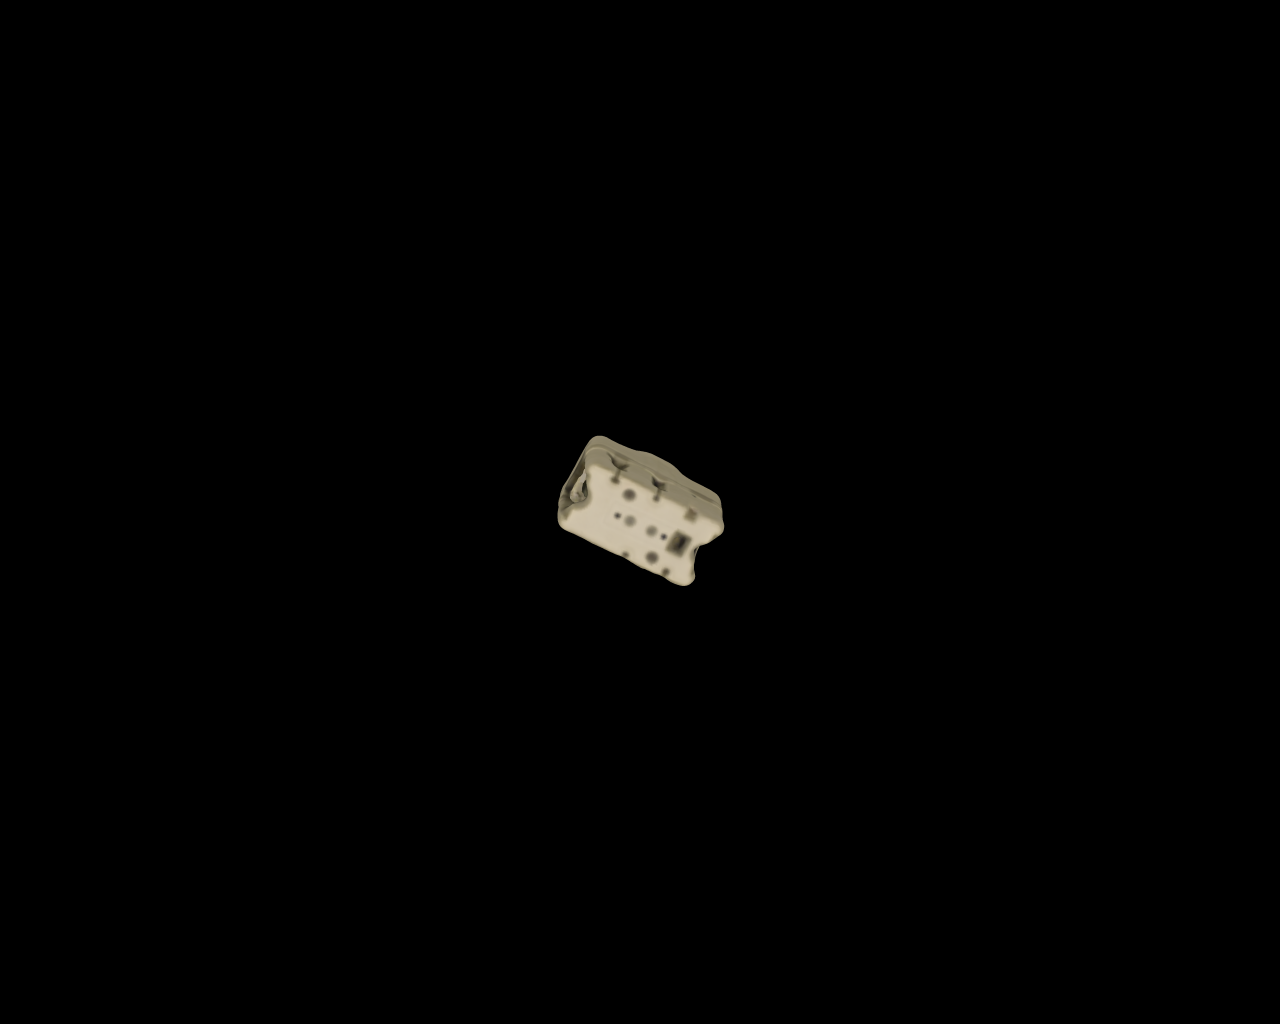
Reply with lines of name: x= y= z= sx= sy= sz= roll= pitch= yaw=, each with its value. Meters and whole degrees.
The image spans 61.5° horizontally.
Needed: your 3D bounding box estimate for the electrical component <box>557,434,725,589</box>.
electrical component: x=0.001 y=-0.003 z=0.650 sx=0.089 sy=0.050 sz=0.056 roll=26 pitch=21 yaw=-11
